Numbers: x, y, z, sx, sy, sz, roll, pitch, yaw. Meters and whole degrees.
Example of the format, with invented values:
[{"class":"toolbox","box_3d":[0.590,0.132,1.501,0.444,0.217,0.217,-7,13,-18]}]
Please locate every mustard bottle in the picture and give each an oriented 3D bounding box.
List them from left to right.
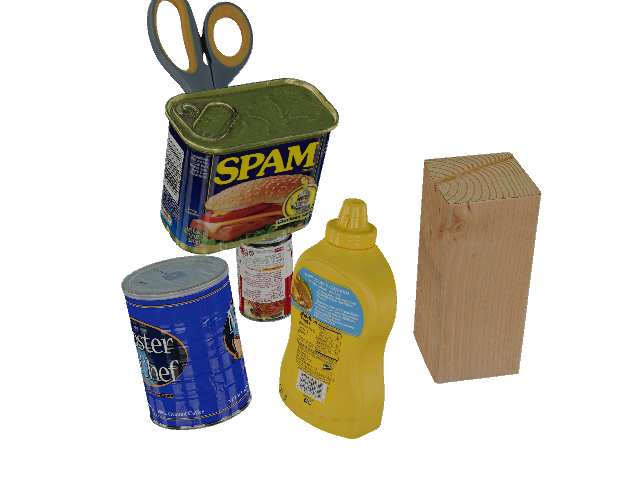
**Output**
[{"class":"mustard bottle","box_3d":[0.016,0.058,0.871,0.058,0.192,0.096,-14,28,-43]}]

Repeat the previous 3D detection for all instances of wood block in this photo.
[{"class":"wood block","box_3d":[0.148,0.028,1.044,0.090,0.206,0.090,-6,32,-9]}]

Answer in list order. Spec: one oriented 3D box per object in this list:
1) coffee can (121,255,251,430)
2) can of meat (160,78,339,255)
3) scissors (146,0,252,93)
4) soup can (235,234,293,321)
[{"class":"coffee can","box_3d":[-0.128,0.097,1.034,0.103,0.140,0.103,-8,17,2]},{"class":"can of meat","box_3d":[-0.046,-0.045,0.654,0.101,0.084,0.057,-14,47,-28]},{"class":"scissors","box_3d":[-0.075,-0.103,0.836,0.096,0.202,0.016,-22,2,-32]},{"class":"soup can","box_3d":[-0.066,0.036,1.272,0.068,0.102,0.068,-1,25,0]}]
